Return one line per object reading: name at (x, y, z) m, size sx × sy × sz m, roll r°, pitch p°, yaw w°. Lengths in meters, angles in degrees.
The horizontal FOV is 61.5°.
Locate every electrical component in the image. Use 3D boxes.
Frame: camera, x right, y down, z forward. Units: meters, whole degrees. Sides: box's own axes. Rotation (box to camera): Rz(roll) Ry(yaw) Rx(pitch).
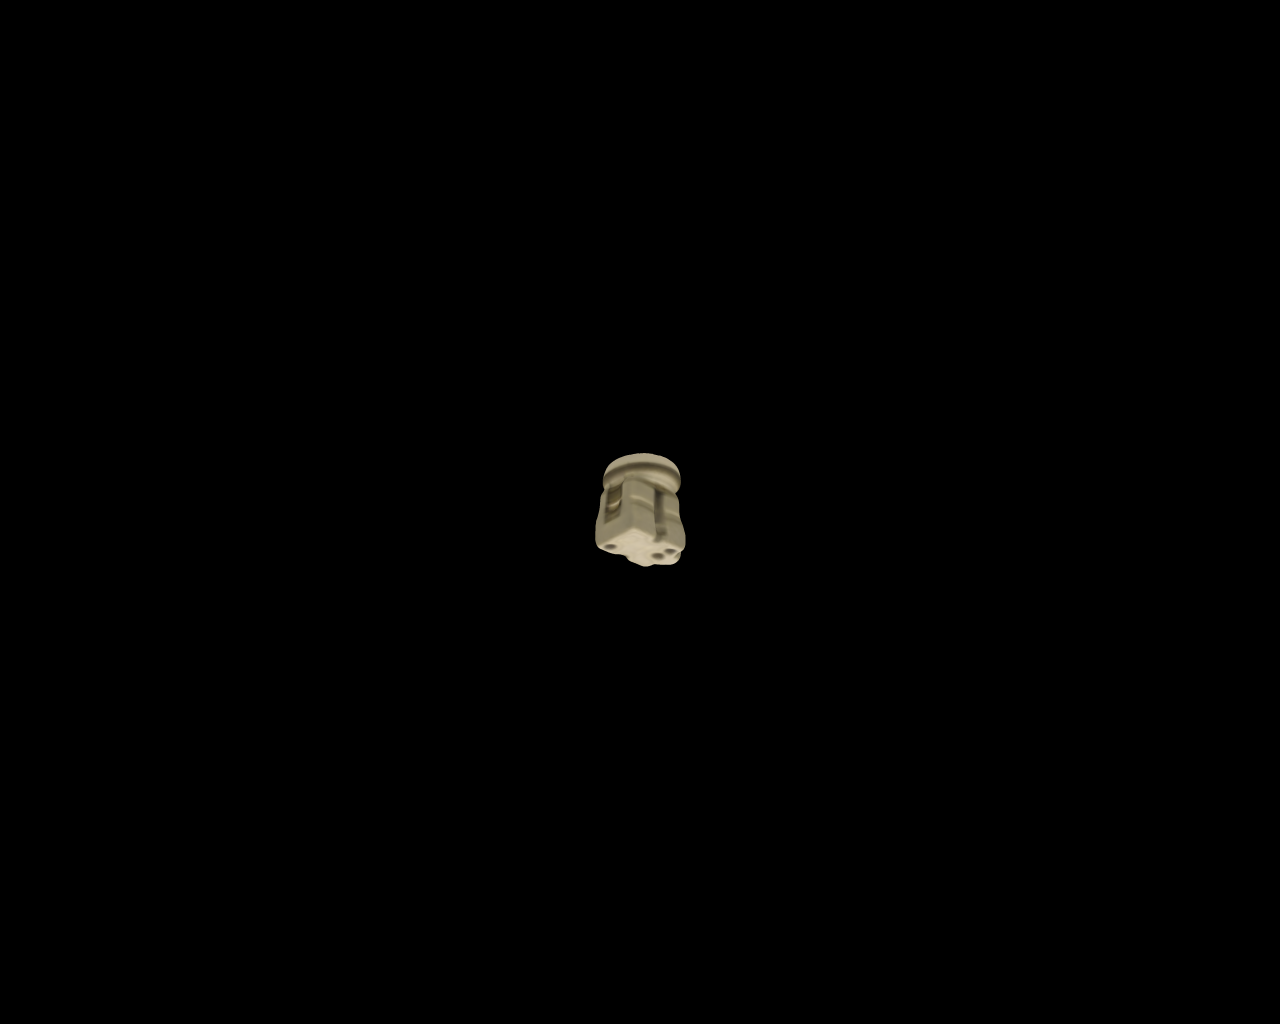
electrical component at (0.001, -0.003, 0.650) m, size 0.066 × 0.055 × 0.048 m, roll 25°, pitch -37°, yaw -38°
